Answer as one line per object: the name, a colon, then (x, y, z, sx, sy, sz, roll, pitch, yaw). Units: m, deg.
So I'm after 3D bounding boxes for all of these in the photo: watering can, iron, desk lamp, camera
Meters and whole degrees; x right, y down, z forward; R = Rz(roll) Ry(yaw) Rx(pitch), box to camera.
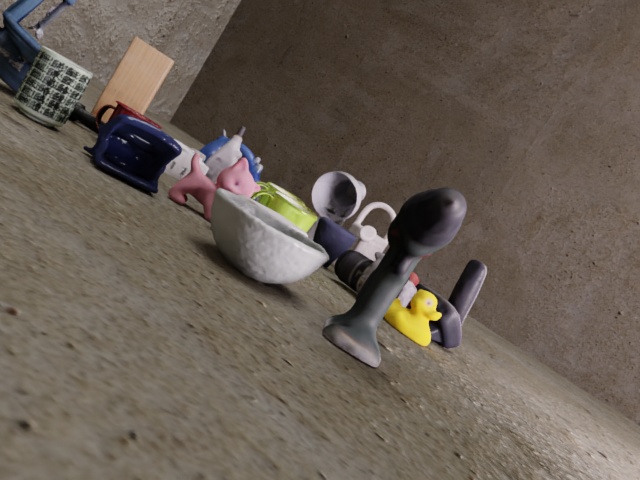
watering can: (0.114, 0.000, 1.380, 0.101, 0.194, 0.172, 31, 4, -15)
iron: (-0.225, -0.194, 1.531, 0.257, 0.141, 0.119, 34, 5, 32)
desk lamp: (0.036, -0.067, 1.458, 0.117, 0.213, 0.204, 33, 4, 15)
camera: (0.107, 0.072, 1.125, 0.136, 0.101, 0.144, 35, 5, 34)

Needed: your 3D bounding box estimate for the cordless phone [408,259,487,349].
cordless phone: (0.261, 0.114, 1.175, 0.094, 0.185, 0.147, 29, 5, -33)

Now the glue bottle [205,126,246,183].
glue bottle: (-0.233, -0.210, 1.439, 0.078, 0.173, 0.037, 32, 4, -1)

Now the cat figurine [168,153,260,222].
cat figurine: (-0.164, -0.091, 0.939, 0.128, 0.117, 0.067, 31, 4, -16)

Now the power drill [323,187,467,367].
power drill: (0.089, 0.036, 0.666, 0.075, 0.208, 0.230, 32, 4, 1)

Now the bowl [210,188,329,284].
bowl: (-0.075, 0.007, 0.727, 0.167, 0.074, 0.167, 32, 4, -2)

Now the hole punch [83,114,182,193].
hole punch: (-0.273, -0.135, 0.840, 0.109, 0.091, 0.100, 29, 5, -35)

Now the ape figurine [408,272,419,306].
ape figurine: (0.192, 0.115, 1.293, 0.076, 0.092, 0.077, 29, 5, -33)

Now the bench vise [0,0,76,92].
bench vise: (-0.496, -0.358, 0.938, 0.121, 0.219, 0.208, 35, 5, 41)

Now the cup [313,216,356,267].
cup: (0.012, 0.004, 1.257, 0.092, 0.095, 0.117, 29, 5, -36)

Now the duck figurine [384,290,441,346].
duck figurine: (0.171, 0.129, 1.031, 0.104, 0.086, 0.078, 35, 5, 41)

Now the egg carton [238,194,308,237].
egg carton: (-0.088, -0.012, 0.898, 0.107, 0.069, 0.151, 35, 5, 39)
